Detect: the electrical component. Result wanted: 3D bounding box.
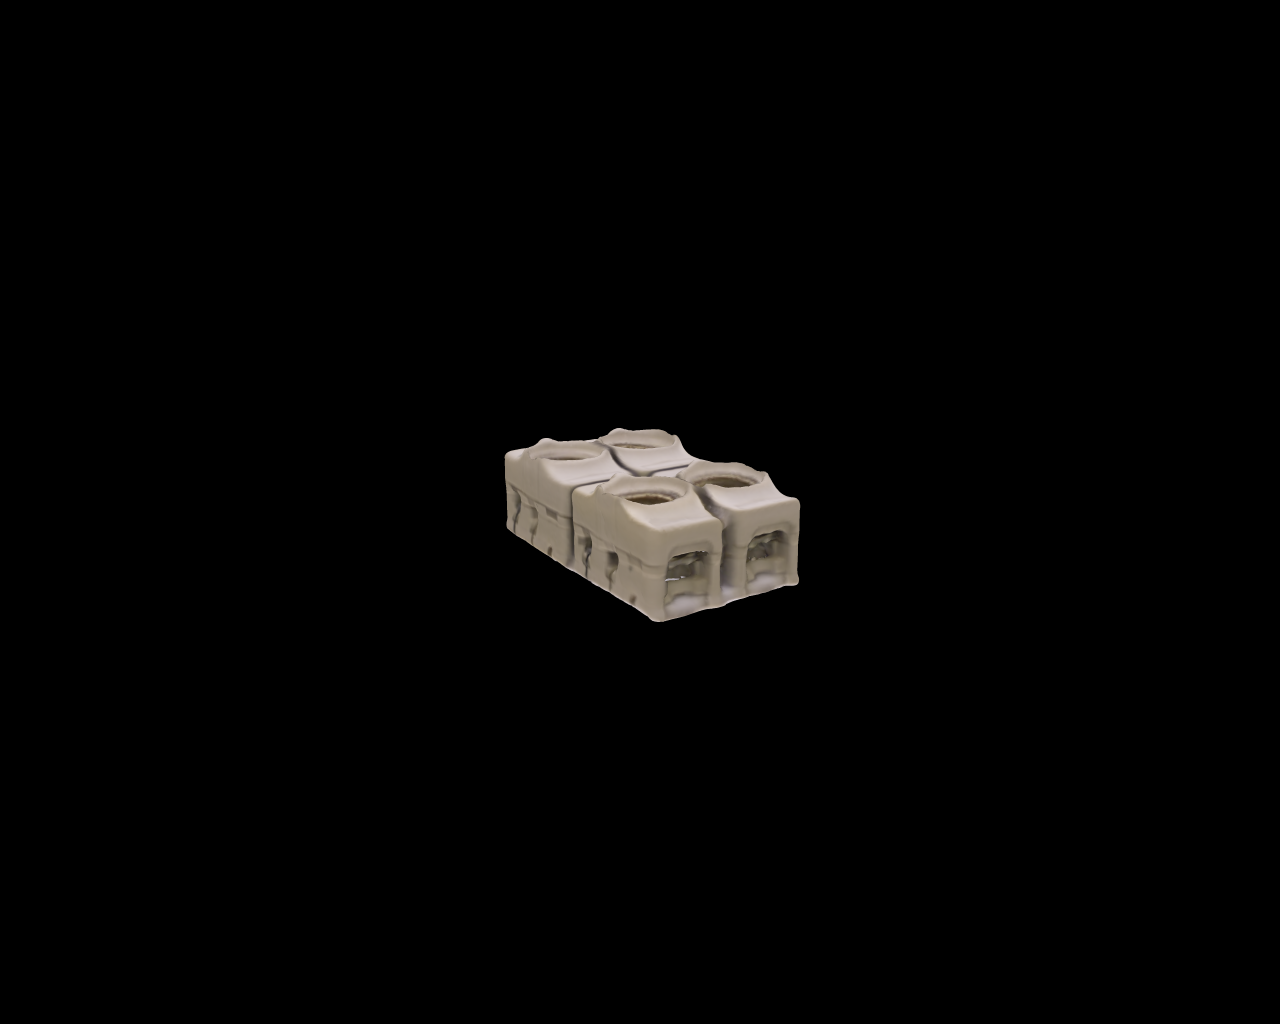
[{"bbox_3d":[0.001,-0.003,0.650,0.105,0.060,0.186,-11,21,-30],"label":"electrical component"}]
